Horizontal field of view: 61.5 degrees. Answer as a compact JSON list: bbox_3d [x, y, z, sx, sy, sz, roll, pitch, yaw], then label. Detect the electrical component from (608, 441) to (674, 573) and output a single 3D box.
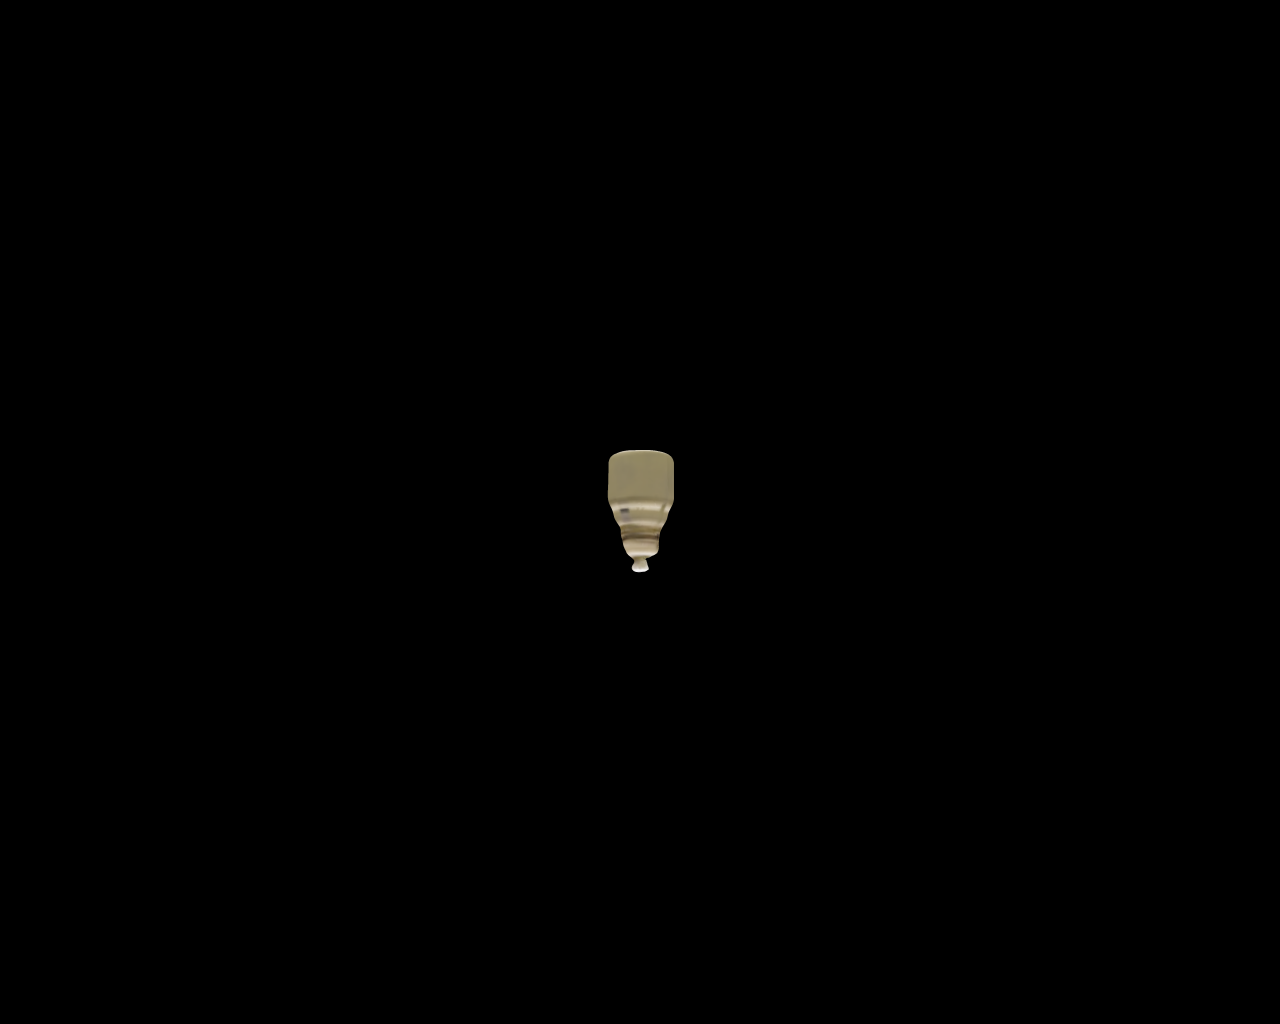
[{"bbox_3d":[0.001,-0.003,0.650,0.040,0.078,0.040,0,-7,0],"label":"electrical component"}]
